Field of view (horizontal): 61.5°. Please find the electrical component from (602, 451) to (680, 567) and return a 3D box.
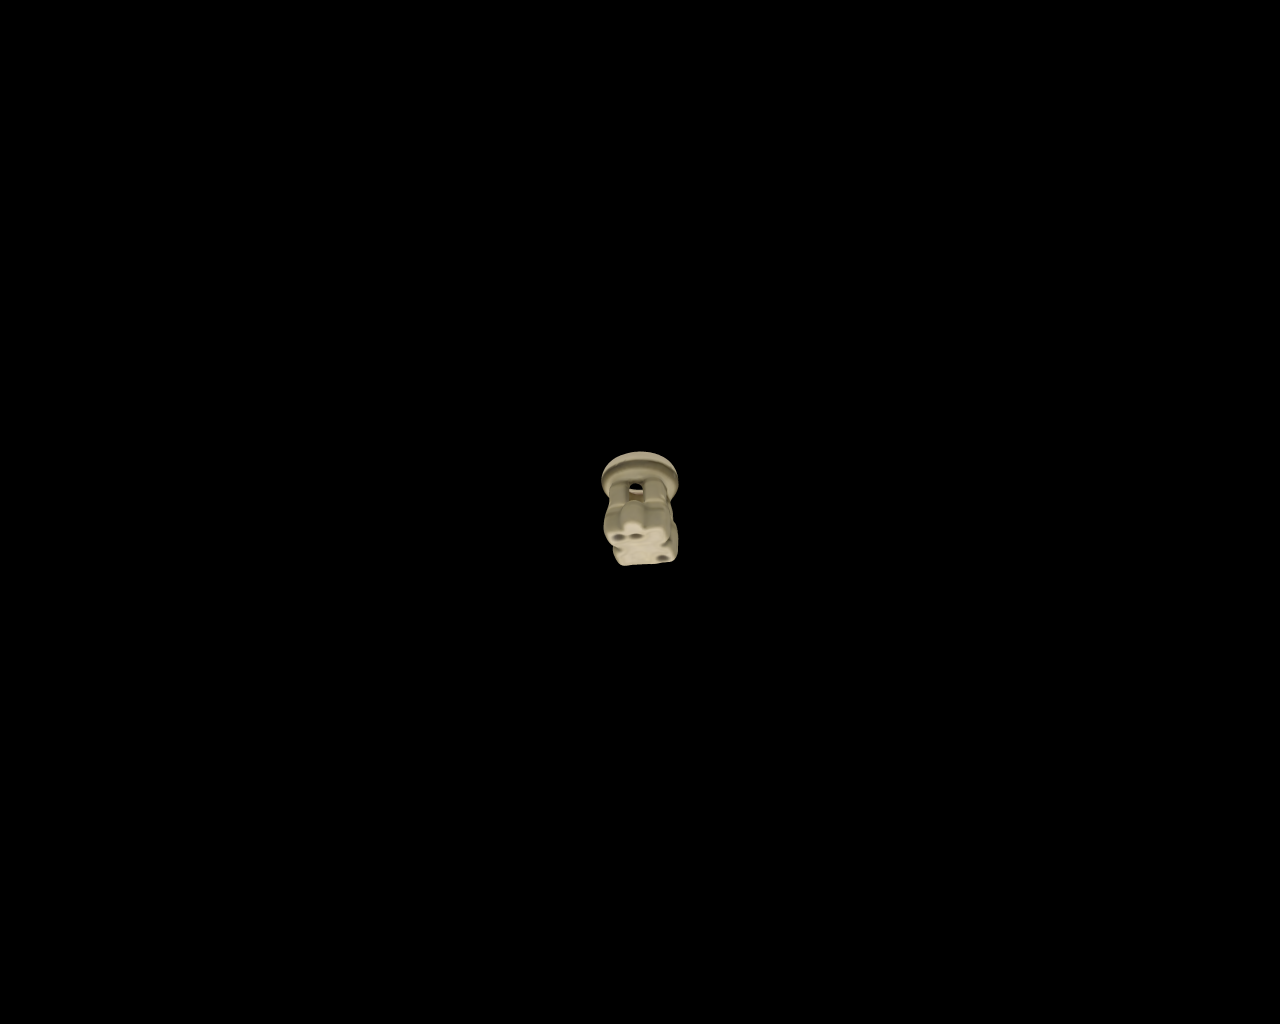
[{"bbox_3d":[0.001,-0.003,0.650,0.048,0.055,0.066,-6,-32,9],"label":"electrical component"}]
